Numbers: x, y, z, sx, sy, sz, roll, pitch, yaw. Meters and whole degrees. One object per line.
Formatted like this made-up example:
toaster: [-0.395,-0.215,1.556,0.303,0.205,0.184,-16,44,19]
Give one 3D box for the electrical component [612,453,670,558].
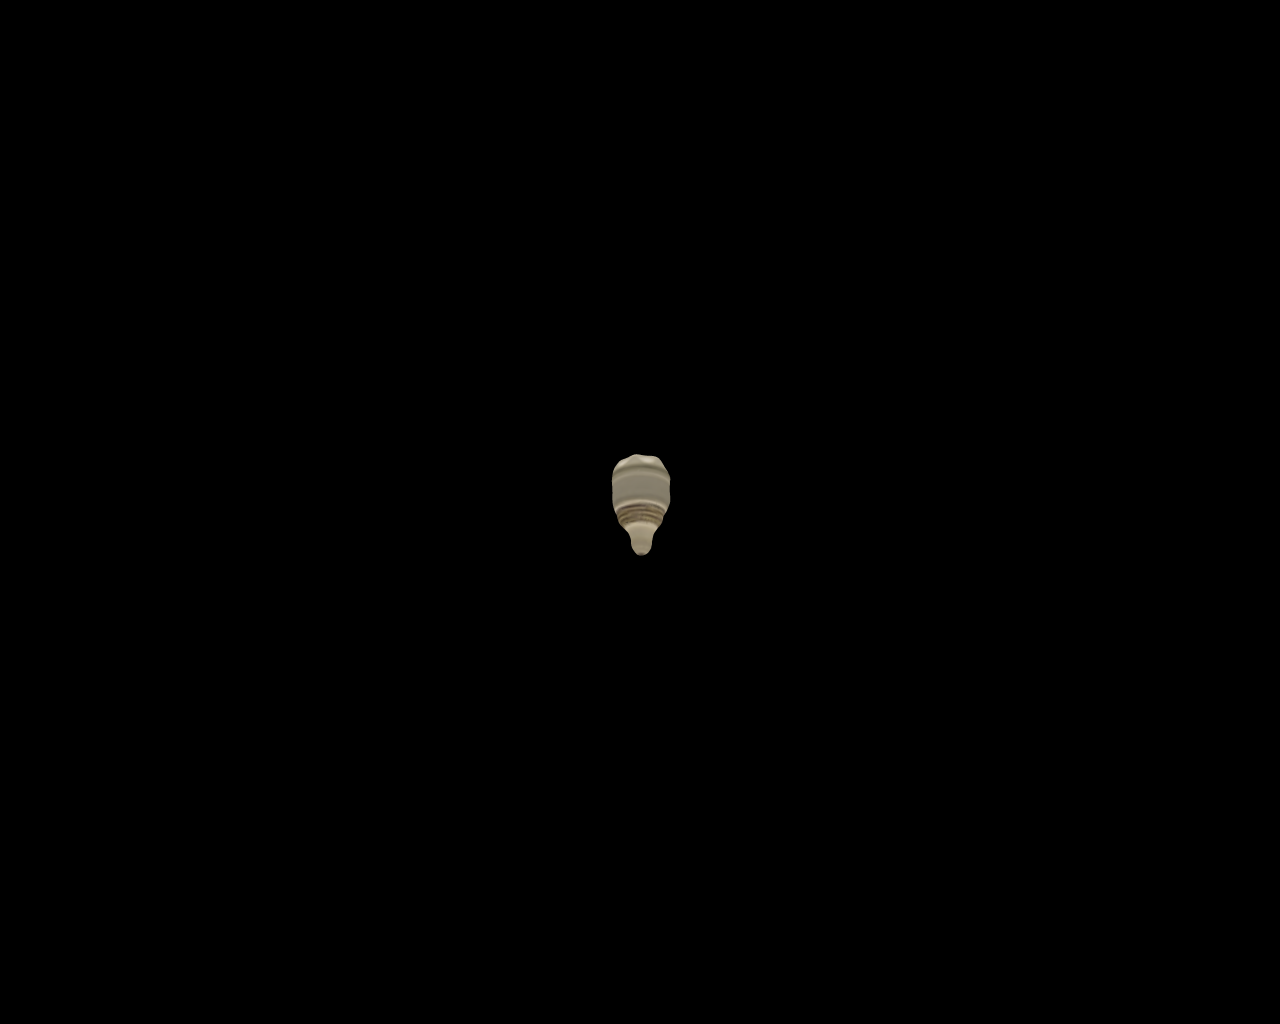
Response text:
electrical component: [0.001,-0.003,0.650,0.035,0.061,0.035,0,-22,0]
